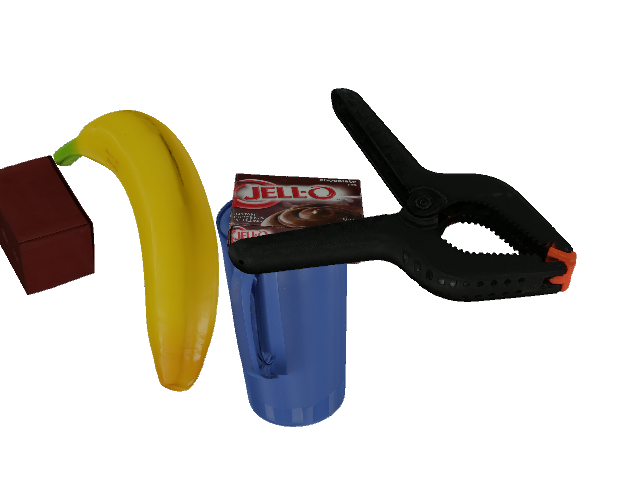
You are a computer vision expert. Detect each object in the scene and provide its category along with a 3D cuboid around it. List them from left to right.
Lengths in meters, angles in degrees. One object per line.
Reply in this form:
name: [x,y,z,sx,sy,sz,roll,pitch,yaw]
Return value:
foam brick: [-0.196,-0.011,0.741,0.051,0.053,0.078,-20,51,-25]
banana: [-0.085,-0.013,0.540,0.037,0.070,0.198,13,30,-37]
pitcher: [-0.037,0.078,1.117,0.149,0.243,0.145,-15,31,-19]
pudding box: [-0.020,-0.020,0.905,0.113,0.039,0.090,4,32,-4]
clamp: [0.056,-0.008,0.686,0.210,0.164,0.036,27,-30,20]
